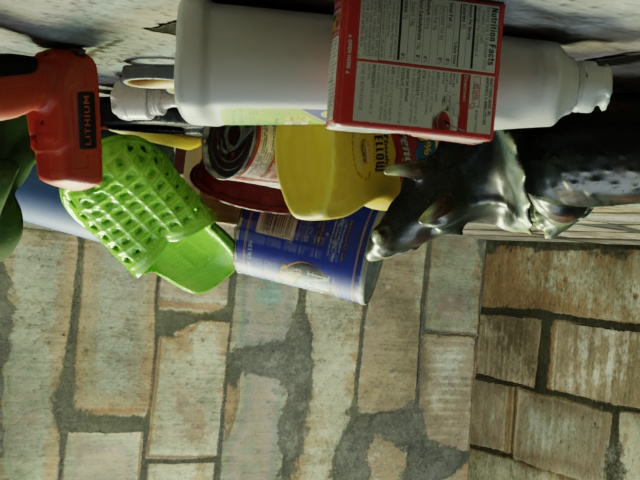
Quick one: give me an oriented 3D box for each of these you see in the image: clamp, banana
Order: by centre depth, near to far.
[{"bbox_3d":[-0.103,-0.112,0.957,0.210,0.036,0.165,2,178,-9],"label":"clamp"},{"bbox_3d":[-0.164,-0.117,1.066,0.070,0.037,0.197,25,-172,32],"label":"banana"}]

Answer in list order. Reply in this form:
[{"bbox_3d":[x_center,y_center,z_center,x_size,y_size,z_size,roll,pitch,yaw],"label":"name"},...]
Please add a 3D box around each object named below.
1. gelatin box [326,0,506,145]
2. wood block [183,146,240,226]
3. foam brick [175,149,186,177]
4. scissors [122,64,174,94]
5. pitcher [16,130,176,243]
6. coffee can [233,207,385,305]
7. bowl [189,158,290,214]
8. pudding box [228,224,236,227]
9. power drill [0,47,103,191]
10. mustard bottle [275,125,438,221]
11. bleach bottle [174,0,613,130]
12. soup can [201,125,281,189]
[{"bbox_3d":[0.050,-0.091,0.563,0.089,0.073,0.030,4,180,-13],"label":"gelatin box"},{"bbox_3d":[-0.047,-0.054,1.219,0.205,0.090,0.091,7,-179,-20],"label":"wood block"},{"bbox_3d":[-0.152,-0.101,1.292,0.052,0.051,0.078,4,179,-35],"label":"foam brick"},{"bbox_3d":[-0.053,-0.122,0.830,0.202,0.016,0.096,4,180,10],"label":"scissors"},{"bbox_3d":[-0.280,-0.078,1.161,0.242,0.145,0.149,13,173,-5],"label":"pitcher"},{"bbox_3d":[-0.007,0.001,1.104,0.140,0.103,0.102,13,180,11],"label":"coffee can"},{"bbox_3d":[-0.048,-0.080,1.074,0.162,0.055,0.162,7,-158,-3],"label":"bowl"},{"bbox_3d":[-0.107,-0.069,1.308,0.039,0.090,0.114,41,173,-26],"label":"pudding box"},{"bbox_3d":[-0.232,-0.066,0.730,0.057,0.184,0.187,4,-172,32],"label":"power drill"},{"bbox_3d":[0.046,-0.070,0.836,0.058,0.096,0.191,-2,-176,38],"label":"mustard bottle"},{"bbox_3d":[0.045,-0.097,0.624,0.251,0.068,0.102,3,179,-1],"label":"bleach bottle"},{"bbox_3d":[-0.034,-0.074,0.850,0.102,0.068,0.069,8,177,-41],"label":"soup can"}]
